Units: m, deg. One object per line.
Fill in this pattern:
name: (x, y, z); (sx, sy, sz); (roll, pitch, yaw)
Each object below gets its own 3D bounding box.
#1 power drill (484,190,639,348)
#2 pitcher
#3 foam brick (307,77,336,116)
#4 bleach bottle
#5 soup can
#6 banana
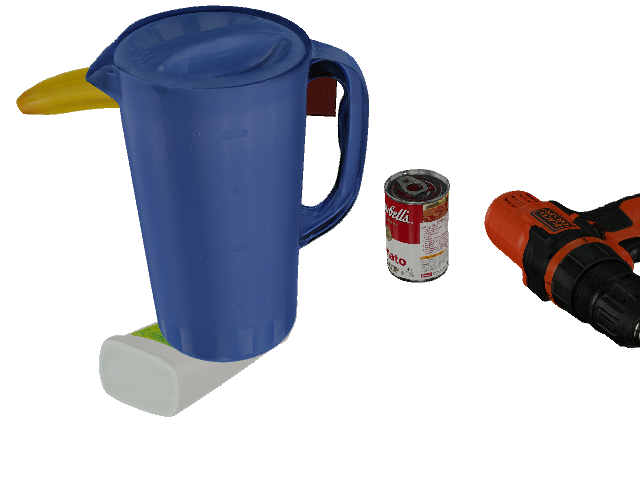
power drill: (0.230, 0.004, 0.731); (0.187, 0.057, 0.185); (-10, 29, -17)
pitcher: (-0.061, -0.035, 0.765); (0.149, 0.243, 0.144); (24, 42, 31)
foam brick: (-0.026, -0.163, 1.163); (0.078, 0.051, 0.053); (0, 11, -18)
bleach bottle: (-0.109, 0.099, 1.113); (0.103, 0.068, 0.250); (16, 24, 27)
soup can: (0.103, -0.015, 1.129); (0.068, 0.102, 0.068); (-3, 33, 2)
banana: (-0.167, -0.123, 0.924); (0.198, 0.037, 0.069); (13, 49, 19)
